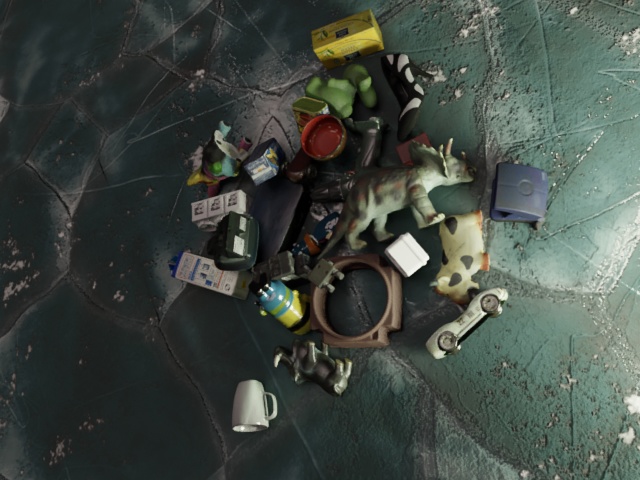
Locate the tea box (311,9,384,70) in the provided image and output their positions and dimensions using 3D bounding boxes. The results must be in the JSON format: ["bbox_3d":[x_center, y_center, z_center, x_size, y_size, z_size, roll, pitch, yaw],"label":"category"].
[{"bbox_3d":[0.073,-0.527,1.421,0.170,0.098,0.068,-16,67,20],"label":"tea box"}]

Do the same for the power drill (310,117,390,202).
[{"bbox_3d":[0.089,-0.194,1.315,0.232,0.086,0.207,-1,69,22],"label":"power drill"}]

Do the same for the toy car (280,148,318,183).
[{"bbox_3d":[-0.025,-0.218,1.365,0.089,0.053,0.202,6,48,26],"label":"toy car"}]

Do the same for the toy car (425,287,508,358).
[{"bbox_3d":[0.303,0.169,1.102,0.202,0.073,0.056,-44,62,5],"label":"toy car"}]

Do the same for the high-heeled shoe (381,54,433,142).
[{"bbox_3d":[0.184,-0.355,1.311,0.145,0.086,0.249,20,64,10],"label":"high-heeled shoe"}]

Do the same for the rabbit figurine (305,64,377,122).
[{"bbox_3d":[0.069,-0.388,1.365,0.159,0.121,0.170,22,65,41],"label":"rabbit figurine"}]

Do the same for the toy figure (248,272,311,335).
[{"bbox_3d":[-0.084,0.151,1.227,0.082,0.180,0.089,-25,42,27],"label":"toy figure"}]

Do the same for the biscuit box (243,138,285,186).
[{"bbox_3d":[-0.137,-0.203,1.361,0.063,0.059,0.203,-27,20,14],"label":"biscuit box"}]

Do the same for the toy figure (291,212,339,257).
[{"bbox_3d":[-0.003,-0.004,1.304,0.154,0.064,0.058,-41,95,10],"label":"toy figure"}]

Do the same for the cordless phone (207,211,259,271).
[{"bbox_3d":[-0.235,0.021,1.317,0.184,0.088,0.146,-29,49,42],"label":"cordless phone"}]

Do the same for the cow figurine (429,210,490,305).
[{"bbox_3d":[0.294,0.041,1.144,0.127,0.085,0.195,-7,73,16],"label":"cow figurine"}]

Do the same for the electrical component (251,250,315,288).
[{"bbox_3d":[-0.080,0.075,1.280,0.134,0.114,0.058,-20,68,18],"label":"electrical component"}]

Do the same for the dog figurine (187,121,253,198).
[{"bbox_3d":[-0.277,-0.187,1.418,0.219,0.108,0.192,-49,20,33],"label":"dog figurine"}]

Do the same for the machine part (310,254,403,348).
[{"bbox_3d":[0.080,0.137,1.206,0.202,0.087,0.201,-5,71,21],"label":"machine part"}]

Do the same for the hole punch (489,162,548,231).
[{"bbox_3d":[0.419,-0.099,1.133,0.116,0.092,0.142,3,71,21],"label":"hole punch"}]

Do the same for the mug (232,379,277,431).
[{"bbox_3d":[-0.152,0.376,1.235,0.110,0.080,0.107,-21,57,23],"label":"mug"}]

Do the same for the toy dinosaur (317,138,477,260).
[{"bbox_3d":[0.147,-0.096,1.199,0.405,0.131,0.192,-18,81,16],"label":"toy dinosaur"}]

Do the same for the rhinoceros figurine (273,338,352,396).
[{"bbox_3d":[-0.019,0.282,1.215,0.191,0.073,0.112,23,94,26],"label":"rhinoceros figurine"}]

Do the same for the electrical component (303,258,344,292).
[{"bbox_3d":[0.005,0.073,1.200,0.094,0.021,0.063,36,89,31],"label":"electrical component"}]

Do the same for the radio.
[{"bbox_3d":[-0.116,-0.045,1.362,0.131,0.073,0.229,18,82,27],"label":"radio"}]
